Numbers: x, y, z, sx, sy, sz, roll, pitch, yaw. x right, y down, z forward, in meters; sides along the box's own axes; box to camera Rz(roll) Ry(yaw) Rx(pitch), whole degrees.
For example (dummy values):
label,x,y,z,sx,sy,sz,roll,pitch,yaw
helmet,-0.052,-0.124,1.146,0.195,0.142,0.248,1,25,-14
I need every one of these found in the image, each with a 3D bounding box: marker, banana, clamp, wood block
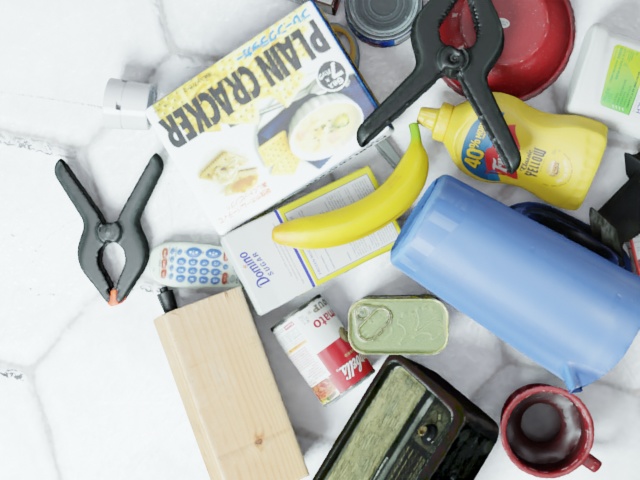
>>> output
label,x,y,z,sx,sy,sz,roll,pitch,yaw
marker,-0.152,0.109,1.170,0.020,0.020,0.121,-20,87,4
banana,0.045,-0.038,1.098,0.197,0.037,0.070,-37,72,-13
clamp,0.123,-0.173,1.072,0.164,0.036,0.210,4,81,1
wood block,-0.095,0.163,1.118,0.090,0.090,0.206,-19,87,-16
clamp,-0.218,-0.016,1.168,0.120,0.039,0.171,-12,92,10

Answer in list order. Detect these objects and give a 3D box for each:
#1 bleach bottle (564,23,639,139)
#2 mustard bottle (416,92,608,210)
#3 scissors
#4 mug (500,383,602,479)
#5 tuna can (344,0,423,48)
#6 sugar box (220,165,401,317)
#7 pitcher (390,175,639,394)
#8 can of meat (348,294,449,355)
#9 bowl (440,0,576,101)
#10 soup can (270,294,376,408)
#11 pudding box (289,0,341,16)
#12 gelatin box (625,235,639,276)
label,x,y,z,sx,sy,sz,roll,pitch,yaw
bleach bottle,0.388,-0.142,1.105,0.251,0.068,0.102,16,94,3
mustard bottle,0.194,-0.103,1.114,0.191,0.058,0.096,19,126,6
scissors,0.048,-0.157,1.156,0.202,0.016,0.096,37,96,5
mug,0.240,0.199,1.102,0.117,0.081,0.093,33,92,5
tuna can,0.069,-0.252,1.148,0.086,0.033,0.086,0,89,5
sugar box,-0.008,0.001,1.126,0.176,0.048,0.093,-26,86,-9
pitcher,0.201,0.031,1.079,0.243,0.149,0.145,31,102,0
can of meat,0.082,0.086,1.116,0.102,0.084,0.057,-1,92,5
bowl,0.192,-0.226,1.127,0.162,0.055,0.162,0,89,5
soup can,0.003,0.117,1.132,0.068,0.068,0.102,-36,86,3
pudding box,-0.021,-0.305,1.155,0.113,0.039,0.090,20,91,7
gelatin box,0.361,0.007,1.121,0.073,0.030,0.089,-13,88,3
